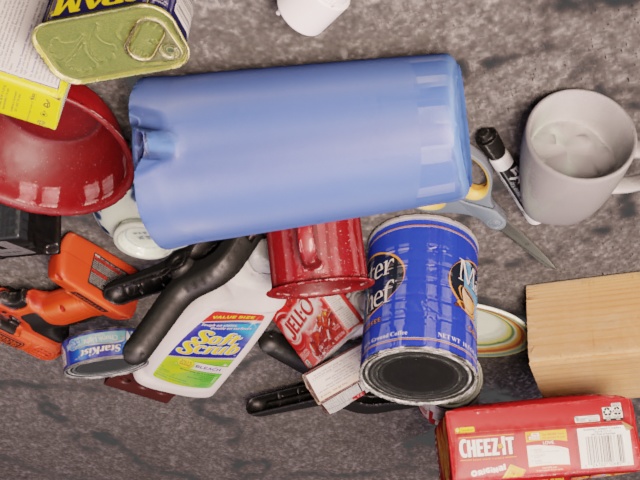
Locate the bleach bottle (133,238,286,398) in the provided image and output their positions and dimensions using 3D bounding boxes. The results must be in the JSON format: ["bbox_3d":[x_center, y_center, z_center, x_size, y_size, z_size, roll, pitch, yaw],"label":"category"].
[{"bbox_3d":[-0.104,0.073,1.065,0.102,0.068,0.251,16,142,-18],"label":"bleach bottle"}]

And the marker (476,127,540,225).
[{"bbox_3d":[0.159,-0.053,0.882,0.020,0.020,0.121,-15,140,27],"label":"marker"}]

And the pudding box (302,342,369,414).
[{"bbox_3d":[0.042,0.130,1.082,0.113,0.039,0.090,-31,163,-3],"label":"pudding box"}]

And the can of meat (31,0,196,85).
[{"bbox_3d":[-0.133,-0.159,0.719,0.102,0.084,0.057,-7,143,17],"label":"can of meat"}]

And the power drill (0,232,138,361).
[{"bbox_3d":[-0.288,0.052,1.067,0.188,0.057,0.184,-19,142,35],"label":"power drill"}]

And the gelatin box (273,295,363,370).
[{"bbox_3d":[-0.005,0.077,1.046,0.073,0.030,0.089,53,140,11],"label":"gelatin box"}]

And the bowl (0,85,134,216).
[{"bbox_3d":[-0.224,-0.088,0.858,0.162,0.055,0.162,4,145,3],"label":"bowl"}]

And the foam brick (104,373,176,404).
[{"bbox_3d":[-0.191,0.140,1.179,0.078,0.051,0.053,20,143,-20],"label":"foam brick"}]

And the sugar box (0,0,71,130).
[{"bbox_3d":[-0.258,-0.148,0.747,0.176,0.093,0.048,16,143,-13],"label":"sugar box"}]

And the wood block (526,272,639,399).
[{"bbox_3d":[0.305,0.088,0.999,0.206,0.091,0.090,-8,142,20],"label":"wood block"}]

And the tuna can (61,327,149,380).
[{"bbox_3d":[-0.218,0.115,1.079,0.086,0.034,0.086,-10,163,-3],"label":"tuna can"}]

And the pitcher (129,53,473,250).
[{"bbox_3d":[-0.011,-0.070,0.806,0.243,0.149,0.145,-6,128,11],"label":"pitcher"}]

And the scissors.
[{"bbox_3d":[0.133,-0.020,0.936,0.096,0.016,0.201,-12,141,25],"label":"scissors"}]

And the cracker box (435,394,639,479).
[{"bbox_3d":[0.196,0.194,1.010,0.164,0.072,0.213,-5,167,2],"label":"cracker box"}]

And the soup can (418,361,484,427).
[{"bbox_3d":[0.135,0.155,1.117,0.068,0.068,0.102,2,160,6],"label":"soup can"}]

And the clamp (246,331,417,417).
[{"bbox_3d":[0.020,0.155,1.182,0.210,0.036,0.164,3,144,1],"label":"clamp"}]

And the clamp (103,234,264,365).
[{"bbox_3d":[-0.122,0.039,0.960,0.171,0.120,0.039,-34,131,10],"label":"clamp"}]

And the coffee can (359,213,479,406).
[{"bbox_3d":[0.090,0.062,0.950,0.103,0.140,0.103,4,145,3],"label":"coffee can"}]

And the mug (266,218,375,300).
[{"bbox_3d":[-0.006,0.001,0.900,0.093,0.081,0.117,-8,169,8],"label":"mug"}]
